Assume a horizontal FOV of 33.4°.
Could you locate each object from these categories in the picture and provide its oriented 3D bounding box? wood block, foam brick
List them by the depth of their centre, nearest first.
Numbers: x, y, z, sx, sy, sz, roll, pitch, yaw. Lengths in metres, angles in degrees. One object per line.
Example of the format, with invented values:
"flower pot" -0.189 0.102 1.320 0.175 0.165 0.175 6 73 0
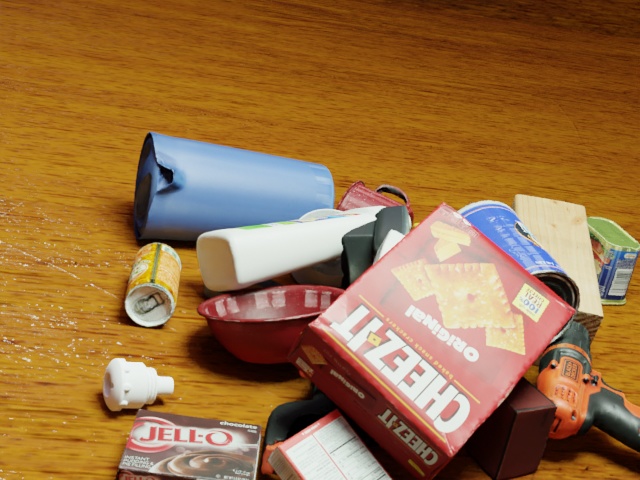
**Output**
"foam brick" 0.179 0.177 1.003 0.052 0.078 0.051 -2 26 -32
"wood block" 0.266 0.046 1.258 0.090 0.091 0.206 10 38 -1

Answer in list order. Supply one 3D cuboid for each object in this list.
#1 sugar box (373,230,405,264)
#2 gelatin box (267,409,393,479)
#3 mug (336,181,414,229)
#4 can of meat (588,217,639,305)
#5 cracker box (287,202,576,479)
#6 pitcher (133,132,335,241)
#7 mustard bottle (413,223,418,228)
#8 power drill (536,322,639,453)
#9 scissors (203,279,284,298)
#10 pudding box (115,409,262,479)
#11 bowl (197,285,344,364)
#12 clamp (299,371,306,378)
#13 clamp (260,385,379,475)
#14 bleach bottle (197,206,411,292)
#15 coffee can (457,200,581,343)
"sugar box" 0.080 0.076 1.036 0.093 0.048 0.176 27 42 -1
"gelatin box" 0.011 0.196 0.891 0.073 0.030 0.089 -26 70 -39
"mug" 0.075 -0.027 1.392 0.082 0.093 0.117 26 53 19
"can of meat" 0.375 0.026 1.418 0.057 0.084 0.102 3 25 -19
"cracker box" 0.103 0.083 0.952 0.164 0.072 0.213 42 52 11
"pitcher" -0.114 -0.055 1.358 0.242 0.145 0.149 6 36 -19
"mustard bottle" 0.219 0.018 1.401 0.191 0.058 0.096 3 26 -16
"power drill" 0.309 0.164 1.076 0.188 0.057 0.184 22 32 9
"scissors" -0.040 0.055 1.259 0.201 0.016 0.096 3 24 -17
"pudding box" -0.109 0.187 0.902 0.113 0.039 0.090 10 24 -2
"bowl" -0.044 0.089 1.098 0.162 0.055 0.162 -5 9 1
"clamp" 0.057 0.117 1.062 0.171 0.039 0.120 11 21 -22
"clamp" 0.009 0.168 0.999 0.165 0.036 0.209 27 24 36
"bleach bottle" -0.008 0.002 1.227 0.250 0.068 0.103 -12 4 -31
"coffee can" 0.194 0.037 1.120 0.102 0.103 0.140 1 31 -21
